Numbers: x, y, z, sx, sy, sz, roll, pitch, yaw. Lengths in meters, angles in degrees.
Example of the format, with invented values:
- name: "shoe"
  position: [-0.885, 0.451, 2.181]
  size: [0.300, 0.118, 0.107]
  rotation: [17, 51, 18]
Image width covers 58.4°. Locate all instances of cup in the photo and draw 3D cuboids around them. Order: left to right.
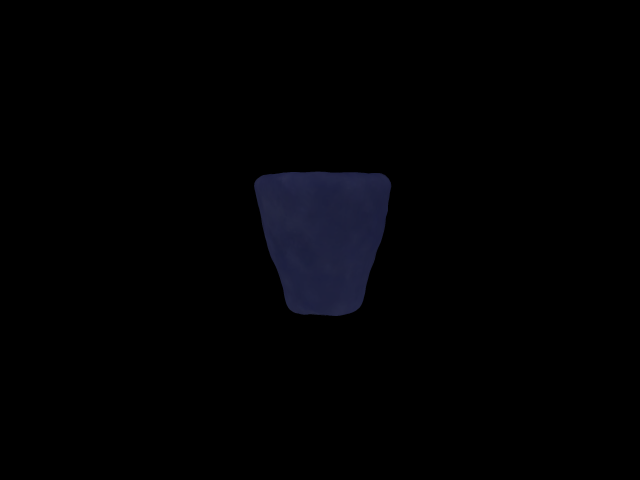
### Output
- name: "cup"
  position: [0.004, 0.001, 0.400]
  size: [0.091, 0.095, 0.118]
  rotation: [1, 5, 8]
